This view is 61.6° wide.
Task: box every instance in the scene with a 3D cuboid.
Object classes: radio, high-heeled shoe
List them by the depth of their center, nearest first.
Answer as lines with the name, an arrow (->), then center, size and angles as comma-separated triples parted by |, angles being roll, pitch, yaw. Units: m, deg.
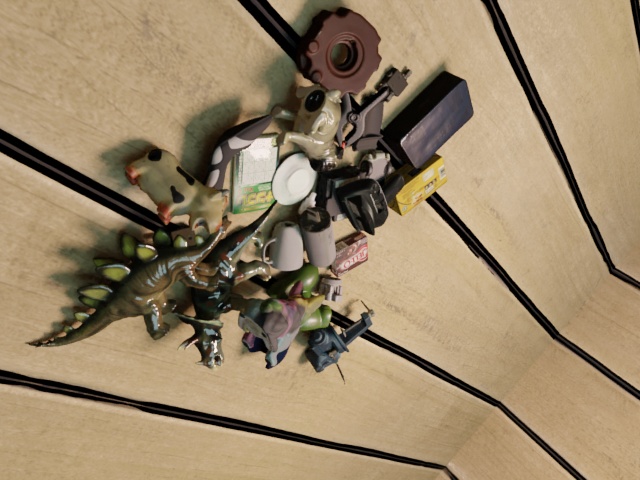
high-heeled shoe -> -0.175, -0.137, 1.088 | 0.249, 0.086, 0.145 | -30, 116, 6
radio -> 0.280, -0.299, 1.361 | 0.229, 0.073, 0.131 | -43, 138, -2

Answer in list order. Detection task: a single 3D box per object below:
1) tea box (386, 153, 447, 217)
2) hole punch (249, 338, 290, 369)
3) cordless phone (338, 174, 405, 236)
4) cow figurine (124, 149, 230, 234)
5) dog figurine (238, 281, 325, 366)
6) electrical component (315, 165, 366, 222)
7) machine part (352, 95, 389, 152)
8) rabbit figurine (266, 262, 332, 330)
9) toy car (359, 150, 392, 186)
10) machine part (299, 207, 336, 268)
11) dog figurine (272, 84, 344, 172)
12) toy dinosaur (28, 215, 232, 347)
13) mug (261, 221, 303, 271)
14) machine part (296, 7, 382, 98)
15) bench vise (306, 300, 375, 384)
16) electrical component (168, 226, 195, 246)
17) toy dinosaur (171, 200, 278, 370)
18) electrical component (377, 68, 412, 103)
tea box -> 0.254, -0.155, 1.446 | 0.170, 0.068, 0.098 | -35, 135, -11
hole punch -> -0.116, 0.274, 1.450 | 0.116, 0.092, 0.142 | -6, 120, -40
cordless phone -> 0.140, -0.116, 1.306 | 0.184, 0.089, 0.146 | -46, 137, -18
cow figurine -> -0.258, -0.090, 1.012 | 0.127, 0.195, 0.085 | -42, 179, -15
dog figurine -> -0.081, 0.163, 1.236 | 0.219, 0.109, 0.191 | -45, 151, -36
electrical component -> 0.047, -0.110, 1.322 | 0.115, 0.058, 0.134 | -13, 128, -29
machine part -> 0.119, -0.274, 1.274 | 0.084, 0.039, 0.138 | -6, 125, -30
rabbit figurine -> -0.058, 0.140, 1.403 | 0.159, 0.121, 0.170 | -2, 103, -30
toy car -> 0.128, -0.134, 1.372 | 0.073, 0.056, 0.201 | -6, 123, -28
machine part -> -0.003, -0.004, 1.313 | 0.079, 0.079, 0.243 | -33, 151, -15
dog figurine -> 0.015, -0.231, 1.142 | 0.190, 0.172, 0.121 | 24, 59, -48
toy dinosaur -> -0.369, 0.099, 1.086 | 0.471, 0.105, 0.198 | -41, 118, 4
mug -> -0.092, 0.011, 1.290 | 0.109, 0.081, 0.107 | -6, 113, -29
machine part -> 0.043, -0.379, 1.099 | 0.179, 0.056, 0.179 | -11, 118, -21
bench vise -> 0.066, 0.290, 1.583 | 0.241, 0.129, 0.223 | -35, 136, -4
electrical component -> -0.296, 0.012, 1.148 | 0.102, 0.045, 0.078 | -24, 104, -27
toy dinosaur -> -0.224, 0.087, 1.212 | 0.192, 0.131, 0.404 | -1, 114, -38
electrical component -> 0.176, -0.371, 1.260 | 0.094, 0.021, 0.063 | -49, 137, 2
